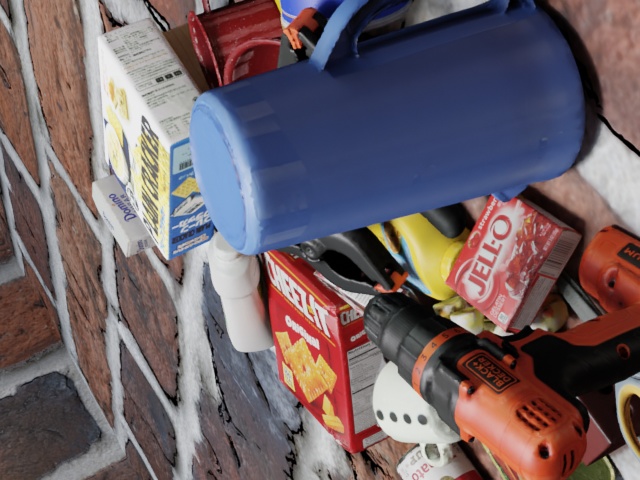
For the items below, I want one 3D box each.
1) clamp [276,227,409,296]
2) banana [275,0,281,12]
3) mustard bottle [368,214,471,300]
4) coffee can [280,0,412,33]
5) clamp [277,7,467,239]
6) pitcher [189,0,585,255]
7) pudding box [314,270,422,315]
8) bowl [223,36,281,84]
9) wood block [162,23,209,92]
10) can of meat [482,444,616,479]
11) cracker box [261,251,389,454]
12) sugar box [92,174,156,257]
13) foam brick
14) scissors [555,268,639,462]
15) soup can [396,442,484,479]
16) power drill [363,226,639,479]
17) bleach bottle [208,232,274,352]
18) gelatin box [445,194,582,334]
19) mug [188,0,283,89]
[{"bbox_3d":[-0.006,0.001,0.924,0.171,0.039,0.120,38,154,8],"label":"clamp"},{"bbox_3d":[-0.004,-0.166,0.980,0.070,0.037,0.198,5,117,64],"label":"banana"},{"bbox_3d":[0.083,0.004,0.931,0.192,0.058,0.096,26,149,56],"label":"mustard bottle"},{"bbox_3d":[0.011,-0.236,0.797,0.103,0.102,0.140,35,142,50],"label":"coffee can"},{"bbox_3d":[0.013,-0.088,0.837,0.165,0.036,0.210,8,140,43],"label":"clamp"},{"bbox_3d":[0.041,-0.083,0.704,0.149,0.242,0.145,69,159,9],"label":"pitcher"},{"bbox_3d":[0.055,0.056,0.989,0.090,0.039,0.113,32,172,28],"label":"pudding box"},{"bbox_3d":[-0.004,-0.117,0.916,0.162,0.055,0.162,29,146,21],"label":"bowl"},{"bbox_3d":[-0.099,-0.131,1.153,0.206,0.090,0.091,58,157,17],"label":"wood block"},{"bbox_3d":[0.186,0.178,0.889,0.102,0.057,0.084,60,159,14],"label":"can of meat"},{"bbox_3d":[0.008,0.106,1.179,0.164,0.072,0.214,40,146,47],"label":"cracker box"},{"bbox_3d":[-0.173,-0.055,1.273,0.093,0.176,0.048,57,156,20],"label":"sugar box"},{"bbox_3d":[0.203,0.118,0.794,0.078,0.052,0.051,55,155,21],"label":"foam brick"},{"bbox_3d":[0.219,0.066,0.749,0.096,0.016,0.202,-43,57,42],"label":"scissors"},{"bbox_3d":[0.131,0.249,1.061,0.102,0.068,0.068,54,155,26],"label":"soup can"},{"bbox_3d":[0.144,0.060,0.695,0.185,0.187,0.057,40,148,43],"label":"power drill"},{"bbox_3d":[-0.092,0.046,1.243,0.251,0.068,0.102,82,179,-65],"label":"bleach bottle"},{"bbox_3d":[0.142,0.015,0.798,0.073,0.030,0.089,42,110,45],"label":"gelatin box"},{"bbox_3d":[-0.077,-0.199,1.029,0.093,0.081,0.117,-131,24,-61],"label":"mug"}]
